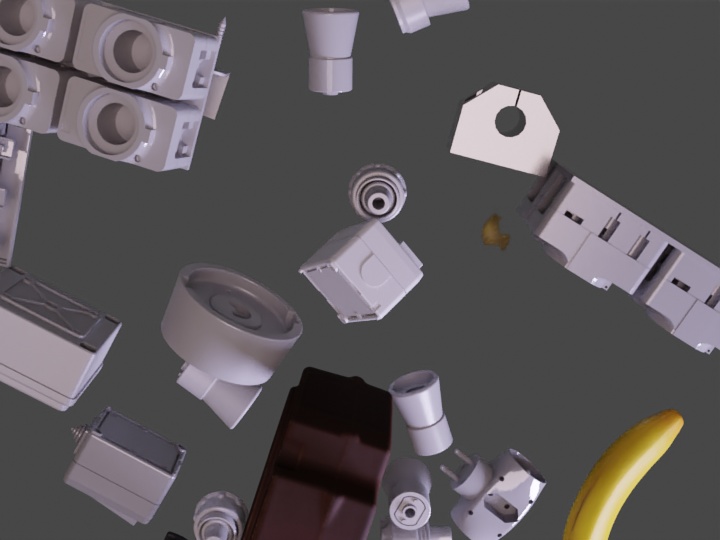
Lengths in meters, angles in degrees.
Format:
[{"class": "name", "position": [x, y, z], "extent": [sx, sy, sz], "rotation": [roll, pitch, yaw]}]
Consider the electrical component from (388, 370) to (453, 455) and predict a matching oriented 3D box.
[{"class": "electrical component", "position": [0.054, 0.124, 0.914], "extent": [0.044, 0.044, 0.065], "rotation": [-17, 107, 4]}]

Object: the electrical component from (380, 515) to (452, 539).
[{"class": "electrical component", "position": [0.049, 0.234, 0.938], "extent": [0.062, 0.043, 0.043], "rotation": [-4, 103, 1]}]

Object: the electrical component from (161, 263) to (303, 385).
[{"class": "electrical component", "position": [-0.108, 0.049, 0.865], "extent": [0.108, 0.108, 0.060], "rotation": [27, 108, -6]}]

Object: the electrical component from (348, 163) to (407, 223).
[{"class": "electrical component", "position": [0.014, -0.058, 0.859], "extent": [0.048, 0.062, 0.048], "rotation": [0, 103, 0]}]

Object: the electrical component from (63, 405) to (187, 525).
[{"class": "electrical component", "position": [-0.206, 0.164, 0.913], "extent": [0.096, 0.061, 0.061], "rotation": [30, 102, -7]}]

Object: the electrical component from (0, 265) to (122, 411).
[{"class": "electrical component", "position": [-0.259, 0.052, 0.863], "extent": [0.109, 0.108, 0.056], "rotation": [28, 99, -6]}]

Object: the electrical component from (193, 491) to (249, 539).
[{"class": "electrical component", "position": [-0.122, 0.223, 0.926], "extent": [0.048, 0.062, 0.048], "rotation": [0, 103, 0]}]

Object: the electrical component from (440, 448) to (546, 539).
[{"class": "electrical component", "position": [0.105, 0.185, 0.926], "extent": [0.079, 0.043, 0.077], "rotation": [39, 100, -8]}]

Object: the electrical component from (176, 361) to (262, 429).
[{"class": "electrical component", "position": [-0.121, 0.098, 0.908], "extent": [0.065, 0.044, 0.044], "rotation": [37, 101, -3]}]

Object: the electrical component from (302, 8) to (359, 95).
[{"class": "electrical component", "position": [-0.023, -0.171, 0.844], "extent": [0.044, 0.044, 0.065], "rotation": [1, 108, 0]}]

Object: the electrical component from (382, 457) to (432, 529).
[{"class": "electrical component", "position": [0.041, 0.192, 0.917], "extent": [0.044, 0.065, 0.044], "rotation": [0, 103, 0]}]

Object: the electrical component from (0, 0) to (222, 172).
[{"class": "electrical component", "position": [-0.213, -0.152, 0.817], "extent": [0.186, 0.060, 0.105], "rotation": [19, 103, 10]}]

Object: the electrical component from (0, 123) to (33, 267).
[{"class": "electrical component", "position": [-0.313, -0.066, 0.858], "extent": [0.079, 0.063, 0.121], "rotation": [13, 103, -3]}]

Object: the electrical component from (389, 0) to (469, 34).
[{"class": "electrical component", "position": [0.051, -0.212, 0.832], "extent": [0.055, 0.045, 0.045], "rotation": [-22, 102, 5]}]

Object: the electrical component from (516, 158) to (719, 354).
[{"class": "electrical component", "position": [0.219, -0.008, 0.848], "extent": [0.186, 0.105, 0.060], "rotation": [31, 102, -7]}]

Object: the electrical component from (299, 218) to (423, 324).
[{"class": "electrical component", "position": [0.000, 0.000, 0.865], "extent": [0.061, 0.096, 0.061], "rotation": [-44, 101, -19]}]
